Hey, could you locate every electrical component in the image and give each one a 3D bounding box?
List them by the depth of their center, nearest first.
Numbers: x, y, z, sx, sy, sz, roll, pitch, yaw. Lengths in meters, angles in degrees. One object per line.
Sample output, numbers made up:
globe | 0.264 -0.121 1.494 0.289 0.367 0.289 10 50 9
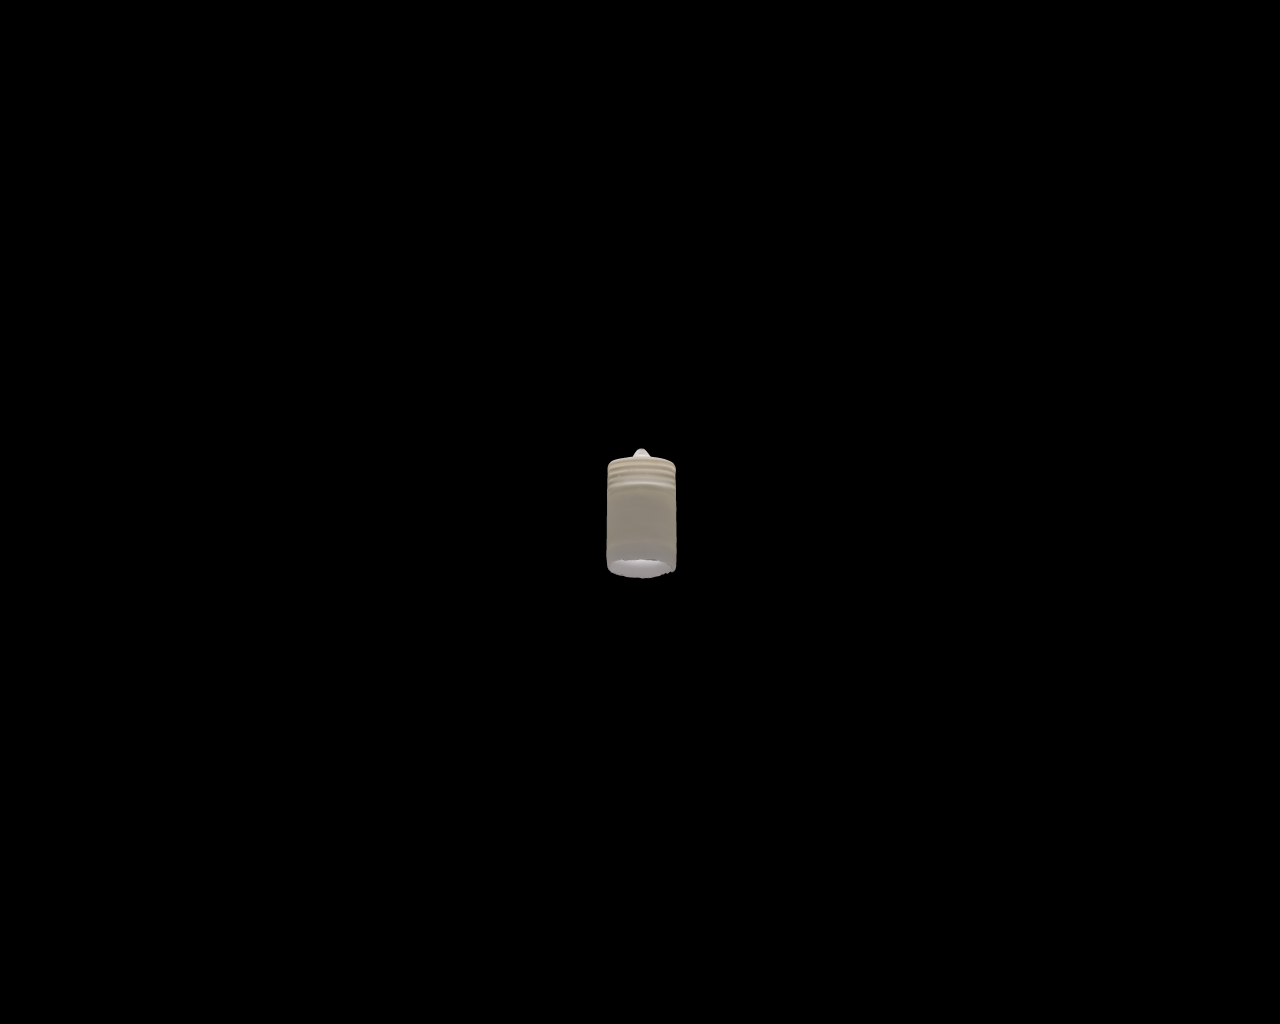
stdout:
electrical component | 0.001 -0.003 0.650 0.043 0.081 0.043 0 -20 0
